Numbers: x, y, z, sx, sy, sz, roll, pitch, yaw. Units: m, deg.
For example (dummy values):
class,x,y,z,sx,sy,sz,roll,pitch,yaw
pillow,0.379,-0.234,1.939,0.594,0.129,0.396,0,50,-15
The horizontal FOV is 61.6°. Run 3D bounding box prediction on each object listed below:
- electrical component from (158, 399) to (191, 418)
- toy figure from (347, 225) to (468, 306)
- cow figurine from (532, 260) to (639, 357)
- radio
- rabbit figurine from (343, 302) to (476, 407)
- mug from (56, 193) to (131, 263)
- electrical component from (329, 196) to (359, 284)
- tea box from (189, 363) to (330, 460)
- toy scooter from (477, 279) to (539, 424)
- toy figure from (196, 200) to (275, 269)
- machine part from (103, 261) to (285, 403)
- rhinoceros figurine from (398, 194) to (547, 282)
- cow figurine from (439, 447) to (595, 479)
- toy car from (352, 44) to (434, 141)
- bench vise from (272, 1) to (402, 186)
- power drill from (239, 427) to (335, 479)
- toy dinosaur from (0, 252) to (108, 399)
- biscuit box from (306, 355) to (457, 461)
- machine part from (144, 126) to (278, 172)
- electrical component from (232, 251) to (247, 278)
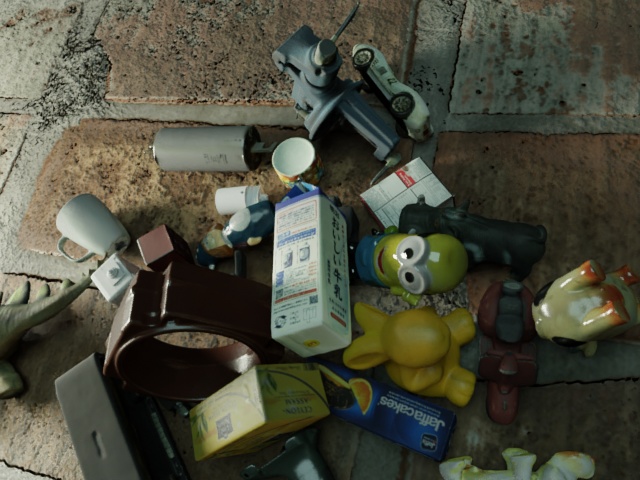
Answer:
class,x,y,z,sx,sy,sz,roll,pitch,yaw
electrical component,-0.209,0.210,0.781,0.094,0.021,0.063,39,93,27
toy figure,0.104,0.024,0.677,0.089,0.180,0.082,-28,102,-24
cow figurine,0.307,0.084,0.613,0.127,0.195,0.085,-37,61,38
radio,-0.255,0.271,0.712,0.073,0.131,0.230,-34,62,-1
rabbit figurine,0.114,0.120,0.652,0.163,0.173,0.122,12,75,16
mug,-0.381,-0.008,0.900,0.107,0.080,0.109,33,74,16
electrical component,-0.002,-0.002,0.802,0.115,0.058,0.134,1,67,14
tea box,-0.079,0.213,0.664,0.169,0.098,0.068,-43,53,39
toy scooter,0.224,0.121,0.640,0.075,0.135,0.184,4,67,19
toy figure,-0.134,-0.008,0.837,0.154,0.057,0.064,-29,26,11
machine part,-0.159,0.129,0.687,0.201,0.201,0.087,-51,30,39
rhinoceros figurine,0.198,-0.004,0.715,0.191,0.112,0.073,15,75,21
cow figurine,0.227,0.287,0.604,0.167,0.068,0.098,-11,70,15
toy car,0.113,-0.239,0.863,0.056,0.073,0.202,-33,63,4
bench vise,0.039,-0.206,0.816,0.240,0.223,0.129,43,68,0
power drill,-0.014,0.350,0.640,0.232,0.085,0.207,-36,59,-3
toy dinosaur,-0.545,0.157,0.861,0.472,0.105,0.199,-20,62,5
biscuit box,0.069,0.212,0.686,0.203,0.059,0.063,17,73,22
machine part,-0.189,-0.153,0.909,0.243,0.079,0.079,4,68,17
electrical component,-0.134,0.077,0.794,0.048,0.074,0.119,-10,68,9
